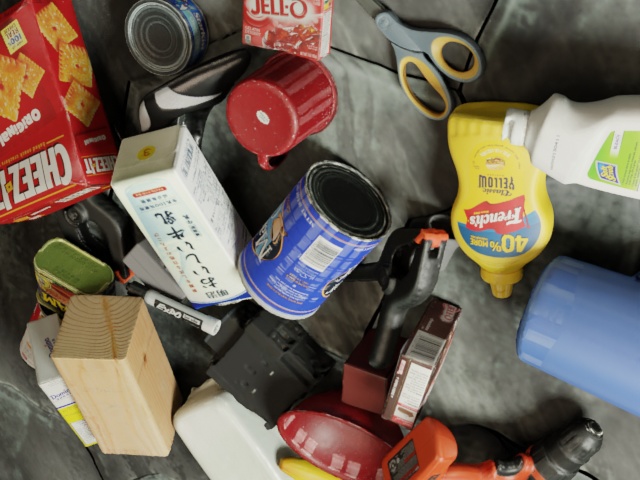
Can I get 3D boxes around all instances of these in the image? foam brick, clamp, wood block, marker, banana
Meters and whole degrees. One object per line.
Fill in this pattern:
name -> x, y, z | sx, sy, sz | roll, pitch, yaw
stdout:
foam brick -> 0.061, 0.142, 1.150 | 0.051, 0.078, 0.053 | 16, 122, 20
clamp -> 0.072, 0.035, 1.078 | 0.120, 0.039, 0.172 | 60, 137, 34
clamp -> -0.280, -0.044, 1.268 | 0.165, 0.036, 0.210 | -33, 98, 37
wood block -> -0.235, 0.164, 1.268 | 0.090, 0.090, 0.206 | 1, 138, 10
marker -> -0.170, 0.076, 1.220 | 0.121, 0.020, 0.020 | 24, 124, 16
banana -> 0.044, 0.306, 1.256 | 0.198, 0.069, 0.037 | 28, 92, 20

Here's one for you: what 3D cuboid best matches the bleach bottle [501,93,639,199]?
bleach bottle -> 0.280, -0.082, 0.890 | 0.251, 0.068, 0.103 | 12, 122, 12

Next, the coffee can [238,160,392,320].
coffee can -> -0.007, 0.001, 1.098 | 0.103, 0.102, 0.141 | 43, 128, 3

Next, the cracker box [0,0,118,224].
cracker box -> -0.321, -0.141, 1.185 | 0.164, 0.071, 0.214 | -18, 88, 35

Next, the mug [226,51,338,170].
mug -> -0.042, -0.123, 1.064 | 0.093, 0.081, 0.117 | 23, 124, 17

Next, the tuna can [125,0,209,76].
tuna can -> -0.160, -0.215, 1.112 | 0.086, 0.033, 0.086 | 13, 121, 23

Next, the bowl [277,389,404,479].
bowl -> 0.035, 0.216, 1.198 | 0.162, 0.055, 0.162 | 19, 147, 13

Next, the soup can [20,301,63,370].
soup can -> -0.340, 0.114, 1.367 | 0.068, 0.068, 0.102 | 37, 128, 7

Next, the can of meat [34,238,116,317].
can of meat -> -0.294, 0.054, 1.285 | 0.102, 0.057, 0.084 | 29, 148, 10

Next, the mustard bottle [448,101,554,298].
mustard bottle -> 0.172, -0.032, 1.008 | 0.096, 0.058, 0.192 | 5, 118, 20

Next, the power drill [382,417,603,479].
power drill -> 0.173, 0.230, 1.089 | 0.187, 0.057, 0.185 | 15, 131, -26

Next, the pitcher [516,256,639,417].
pitcher -> 0.311, 0.093, 0.965 | 0.243, 0.149, 0.145 | 22, 139, 21

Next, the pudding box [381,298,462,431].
pudding box -> 0.105, 0.126, 1.095 | 0.039, 0.113, 0.090 | 22, 125, 14

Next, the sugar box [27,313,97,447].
sugar box -> -0.307, 0.176, 1.323 | 0.176, 0.048, 0.093 | 81, 169, -55

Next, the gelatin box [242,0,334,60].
gelatin box -> -0.032, -0.221, 1.039 | 0.089, 0.030, 0.073 | 17, 122, 20

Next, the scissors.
scissors -> 0.081, -0.207, 0.993 | 0.096, 0.016, 0.201 | -24, 102, 34
